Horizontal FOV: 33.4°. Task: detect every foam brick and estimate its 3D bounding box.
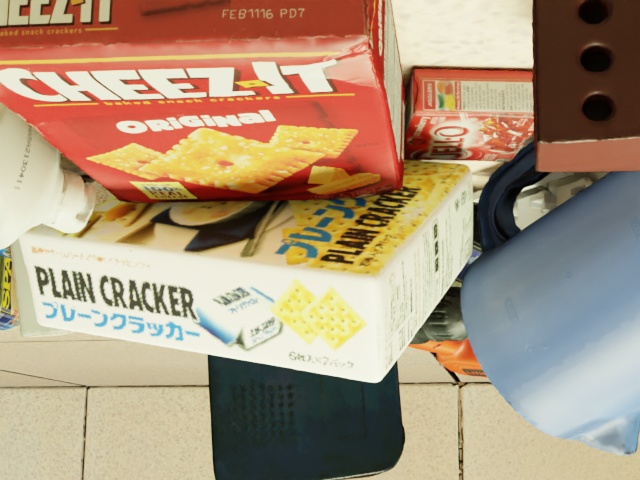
[{"bbox_3d":[0.122,-0.074,0.480,0.053,0.078,0.051,-2,169,9],"label":"foam brick"}]

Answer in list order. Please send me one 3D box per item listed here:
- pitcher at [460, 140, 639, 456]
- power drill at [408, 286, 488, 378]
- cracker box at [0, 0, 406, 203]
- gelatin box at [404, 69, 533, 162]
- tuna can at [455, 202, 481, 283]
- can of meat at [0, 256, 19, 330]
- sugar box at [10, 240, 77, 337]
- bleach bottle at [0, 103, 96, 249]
[{"bbox_3d":[0.199,-0.003,0.597,0.149,0.145,0.243,36,130,-15],"label":"pitcher"},{"bbox_3d":[0.102,0.071,0.876,0.187,0.057,0.185,21,167,-39],"label":"power drill"},{"bbox_3d":[-0.047,-0.075,0.491,0.164,0.072,0.213,-1,168,7],"label":"cracker box"},{"bbox_3d":[0.083,-0.069,0.614,0.073,0.030,0.089,1,168,-4],"label":"gelatin box"},{"bbox_3d":[0.126,0.003,0.827,0.086,0.086,0.034,6,124,-24],"label":"tuna can"},{"bbox_3d":[-0.282,0.025,0.900,0.057,0.102,0.084,1,170,1],"label":"can of meat"},{"bbox_3d":[-0.153,0.015,0.776,0.048,0.093,0.176,-7,180,18],"label":"sugar box"},{"bbox_3d":[-0.219,-0.046,0.484,0.250,0.102,0.068,22,161,-36],"label":"bleach bottle"}]
